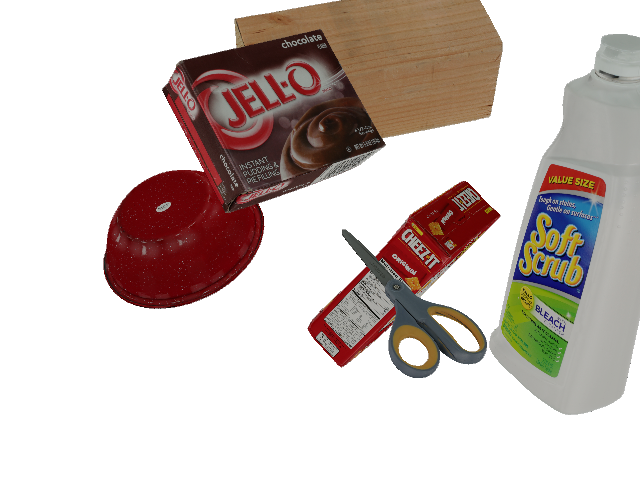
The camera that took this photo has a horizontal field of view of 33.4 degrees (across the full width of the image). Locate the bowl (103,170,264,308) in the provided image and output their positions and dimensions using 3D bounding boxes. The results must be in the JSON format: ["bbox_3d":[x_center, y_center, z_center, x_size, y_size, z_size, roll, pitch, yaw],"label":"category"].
[{"bbox_3d":[-0.137,-0.015,0.995,0.162,0.162,0.055,0,-41,20],"label":"bowl"}]

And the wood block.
[{"bbox_3d":[0.039,-0.145,0.909,0.206,0.090,0.091,-12,-37,-9],"label":"wood block"}]

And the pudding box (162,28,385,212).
[{"bbox_3d":[-0.028,-0.076,0.658,0.113,0.090,0.039,-21,-12,-37],"label":"pudding box"}]

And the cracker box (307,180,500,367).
[{"bbox_3d":[0.097,0.037,1.269,0.214,0.072,0.163,-49,-9,33],"label":"cracker box"}]

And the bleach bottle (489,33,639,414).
[{"bbox_3d":[0.170,-0.013,0.692,0.068,0.251,0.103,-14,35,-24],"label":"bleach bottle"}]

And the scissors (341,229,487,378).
[{"bbox_3d":[0.063,0.061,0.995,0.202,0.016,0.096,34,52,30],"label":"scissors"}]
